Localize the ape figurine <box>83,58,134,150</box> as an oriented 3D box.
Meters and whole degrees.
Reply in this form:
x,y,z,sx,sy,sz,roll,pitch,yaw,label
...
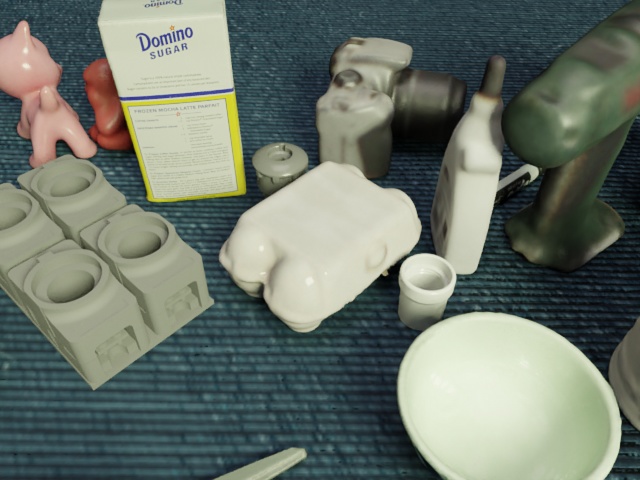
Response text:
x,y,z,sx,sy,sz,roll,pitch,yaw,label
-0.206,-0.136,0.568,0.076,0.092,0.077,0,44,-1,ape figurine

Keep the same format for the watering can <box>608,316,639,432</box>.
x,y,z,sx,sy,sz,roll,pitch,yaw,label
0.252,0.033,0.330,0.100,0.194,0.173,14,46,14,watering can

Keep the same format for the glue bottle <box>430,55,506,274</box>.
x,y,z,sx,sy,sz,roll,pitch,yaw,label
0.116,-0.057,0.435,0.037,0.173,0.078,1,44,1,glue bottle

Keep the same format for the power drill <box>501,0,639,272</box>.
x,y,z,sx,sy,sz,roll,pitch,yaw,label
0.221,-0.084,0.441,0.230,0.208,0.075,-28,51,-27,power drill

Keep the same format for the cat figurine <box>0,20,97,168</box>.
x,y,z,sx,sy,sz,roll,pitch,yaw,label
-0.280,-0.150,0.562,0.067,0.118,0.127,-25,50,-25,cat figurine

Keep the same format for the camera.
x,y,z,sx,sy,sz,roll,pitch,yaw,label
0.074,-0.137,0.569,0.136,0.101,0.143,10,45,9,camera

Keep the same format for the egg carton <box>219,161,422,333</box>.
x,y,z,sx,sy,sz,roll,pitch,yaw,label
0.004,0.002,0.447,0.107,0.069,0.151,32,52,28,egg carton

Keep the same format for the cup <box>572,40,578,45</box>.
x,y,z,sx,sy,sz,roll,pitch,yaw,label
0.305,-0.148,0.590,0.117,0.095,0.092,9,45,8,cup
